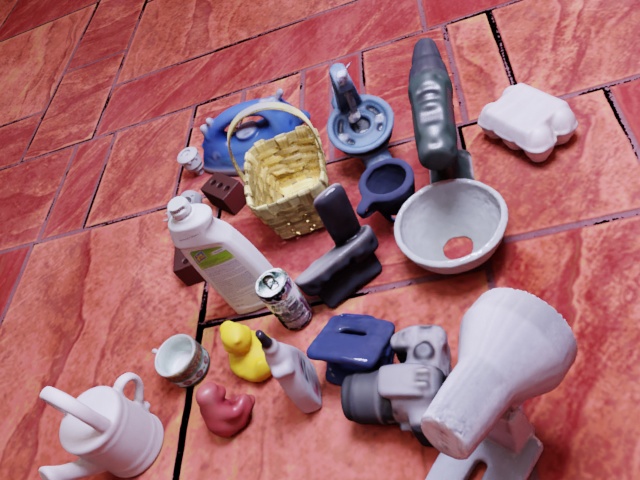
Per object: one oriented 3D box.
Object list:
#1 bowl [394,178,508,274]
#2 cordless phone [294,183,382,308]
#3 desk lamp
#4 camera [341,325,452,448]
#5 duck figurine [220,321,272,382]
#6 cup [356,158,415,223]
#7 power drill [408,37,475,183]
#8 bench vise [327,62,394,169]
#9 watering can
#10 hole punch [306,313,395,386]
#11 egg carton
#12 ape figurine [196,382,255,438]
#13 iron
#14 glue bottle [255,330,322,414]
[{"bbox_3d":[0.201,-0.009,0.865,0.167,0.075,0.167,-13,49,16],"label":"bowl"},{"bbox_3d":[0.008,0.003,0.873,0.148,0.186,0.093,-41,47,-9],"label":"cordless phone"},{"bbox_3d":[0.185,0.183,0.620,0.117,0.214,0.203,22,65,37],"label":"desk lamp"},{"bbox_3d":[0.098,0.183,0.741,0.136,0.101,0.143,-7,51,21],"label":"camera"},{"bbox_3d":[-0.116,0.162,0.872,0.077,0.086,0.104,-43,48,-11],"label":"duck figurine"},{"bbox_3d":[0.111,-0.062,0.939,0.091,0.095,0.118,28,70,39],"label":"cup"},{"bbox_3d":[0.190,-0.177,0.915,0.075,0.209,0.229,-11,50,18],"label":"power drill"},{"bbox_3d":[0.045,-0.234,1.025,0.121,0.220,0.206,-40,47,-8],"label":"bench vise"},{"bbox_3d":[-0.319,0.267,0.811,0.100,0.195,0.173,-8,51,21],"label":"watering can"},{"bbox_3d":[0.047,0.146,0.803,0.108,0.091,0.101,3,55,28],"label":"hole punch"},{"bbox_3d":[0.344,-0.197,0.952,0.107,0.070,0.149,-40,47,-8],"label":"egg carton"},{"bbox_3d":[-0.144,0.235,0.823,0.077,0.092,0.076,15,61,34],"label":"ape figurine"},{"bbox_3d":[-0.154,-0.219,1.164,0.257,0.142,0.118,-14,49,16],"label":"iron"},{"bbox_3d":[-0.046,0.168,0.773,0.037,0.174,0.078,-25,47,6],"label":"glue bottle"}]
